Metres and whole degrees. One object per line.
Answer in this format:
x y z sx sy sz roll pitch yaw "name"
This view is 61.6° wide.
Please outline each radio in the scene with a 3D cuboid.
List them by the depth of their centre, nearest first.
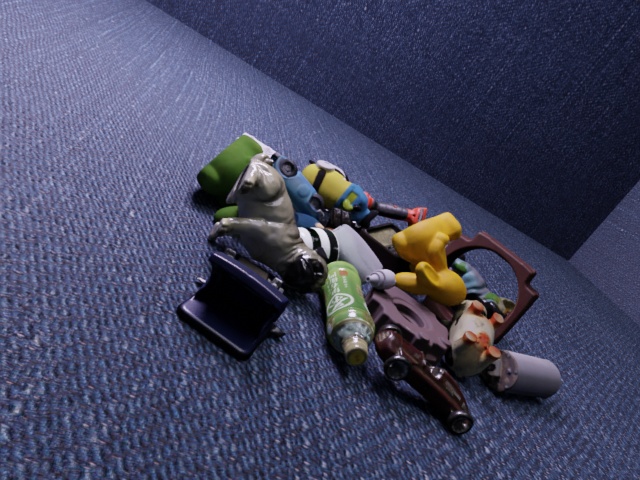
0.160 0.032 1.204 0.131 0.073 0.229 39 20 16 "radio"

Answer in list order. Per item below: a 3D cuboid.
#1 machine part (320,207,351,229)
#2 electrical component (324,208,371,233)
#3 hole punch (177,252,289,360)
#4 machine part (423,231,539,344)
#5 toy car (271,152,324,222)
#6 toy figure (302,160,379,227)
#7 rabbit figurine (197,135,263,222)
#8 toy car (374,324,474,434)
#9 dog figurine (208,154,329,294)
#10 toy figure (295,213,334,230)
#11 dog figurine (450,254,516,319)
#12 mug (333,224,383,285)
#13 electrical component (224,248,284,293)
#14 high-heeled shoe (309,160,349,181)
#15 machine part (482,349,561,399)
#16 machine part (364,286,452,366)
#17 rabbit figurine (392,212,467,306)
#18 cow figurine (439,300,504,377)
0.035 -0.024 1.098 0.084 0.039 0.139 27 -17 1 "machine part"
0.049 -0.038 1.221 0.119 0.047 0.075 20 14 13 "electrical component"
-0.097 0.069 0.671 0.142 0.092 0.116 32 15 3 "hole punch"
0.332 0.100 1.121 0.201 0.201 0.087 42 18 24 "machine part"
-0.070 -0.084 1.065 0.161 0.103 0.109 52 -12 -3 "toy car"
0.037 -0.094 1.138 0.180 0.089 0.082 42 -25 0 "toy figure"
-0.127 -0.083 0.960 0.170 0.121 0.159 46 20 -11 "rabbit figurine"
0.156 0.199 0.777 0.202 0.053 0.089 42 13 -15 "toy car"
-0.055 -0.024 0.841 0.190 0.172 0.121 27 -1 -15 "dog figurine"
-0.003 -0.004 1.037 0.154 0.057 0.064 28 -5 -40 "toy figure"
0.357 0.119 1.278 0.219 0.108 0.191 37 16 -4 "dog figurine"
0.050 0.028 0.984 0.107 0.081 0.109 59 -19 -6 "mug"
-0.099 0.053 0.768 0.102 0.045 0.078 35 20 1 "electrical component"
0.056 -0.115 1.317 0.145 0.086 0.248 46 5 39 "high-heeled shoe"
0.386 0.257 1.023 0.243 0.079 0.079 20 23 -39 "machine part"
0.147 0.144 0.936 0.179 0.056 0.179 30 18 -11 "machine part"
0.220 0.050 1.034 0.162 0.122 0.173 -17 78 -46 "rabbit figurine"
0.276 0.179 0.999 0.085 0.127 0.195 34 33 0 "cow figurine"
